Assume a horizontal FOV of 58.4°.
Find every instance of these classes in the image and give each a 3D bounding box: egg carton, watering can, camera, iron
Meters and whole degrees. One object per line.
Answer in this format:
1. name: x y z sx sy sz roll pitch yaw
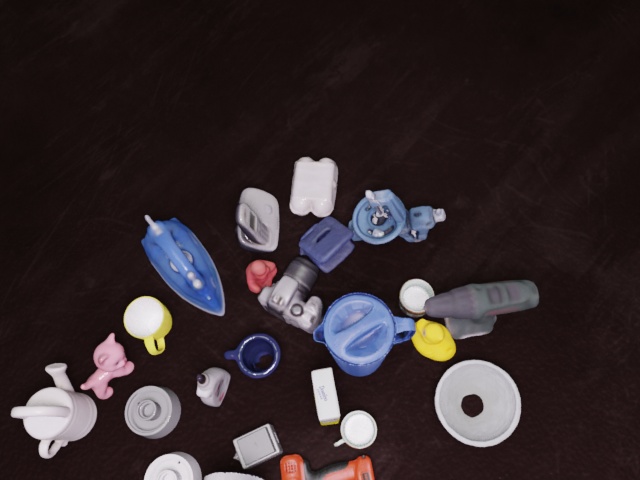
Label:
1. egg carton: -0.013 -0.125 1.349 0.107 0.069 0.150 3 69 5
2. watering can: -0.535 0.338 1.140 0.101 0.194 0.172 -21 69 -4
3. camera: -0.046 0.112 1.245 0.143 0.101 0.137 27 73 13
4. iron: -0.300 0.053 1.261 0.119 0.141 0.258 -39 72 -10

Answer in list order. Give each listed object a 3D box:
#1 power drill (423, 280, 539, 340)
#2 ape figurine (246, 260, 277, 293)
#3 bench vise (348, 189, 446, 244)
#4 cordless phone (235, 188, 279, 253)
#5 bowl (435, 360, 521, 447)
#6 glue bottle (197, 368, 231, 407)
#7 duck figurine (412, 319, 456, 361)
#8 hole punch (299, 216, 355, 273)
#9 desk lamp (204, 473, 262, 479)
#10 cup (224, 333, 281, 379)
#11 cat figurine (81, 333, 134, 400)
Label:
1. power drill: 0.312 0.140 1.154 0.229 0.208 0.075 -12 69 -1
2. ape figurine: -0.133 0.073 1.269 0.078 0.092 0.076 -34 71 -9
3. bench vise: 0.162 -0.068 1.236 0.207 0.220 0.121 -20 69 -4
4. cordless phone: -0.147 -0.061 1.271 0.094 0.185 0.147 -4 69 3
5. bowl: 0.311 0.330 1.154 0.167 0.075 0.167 -1 69 3
6. glue bottle: -0.222 0.289 1.150 0.037 0.173 0.078 12 70 8
7. duck figurine: 0.240 0.205 1.200 0.104 0.086 0.077 40 77 17
8. hole punch: 0.012 0.005 1.287 0.109 0.091 0.101 -44 73 -12
9. desk lamp: -0.152 0.527 1.034 0.118 0.214 0.203 2 69 5
10. cup: -0.136 0.249 1.201 0.117 0.095 0.091 -1 69 4
11. cat figurine: -0.452 0.265 1.203 0.067 0.118 0.128 33 75 15
